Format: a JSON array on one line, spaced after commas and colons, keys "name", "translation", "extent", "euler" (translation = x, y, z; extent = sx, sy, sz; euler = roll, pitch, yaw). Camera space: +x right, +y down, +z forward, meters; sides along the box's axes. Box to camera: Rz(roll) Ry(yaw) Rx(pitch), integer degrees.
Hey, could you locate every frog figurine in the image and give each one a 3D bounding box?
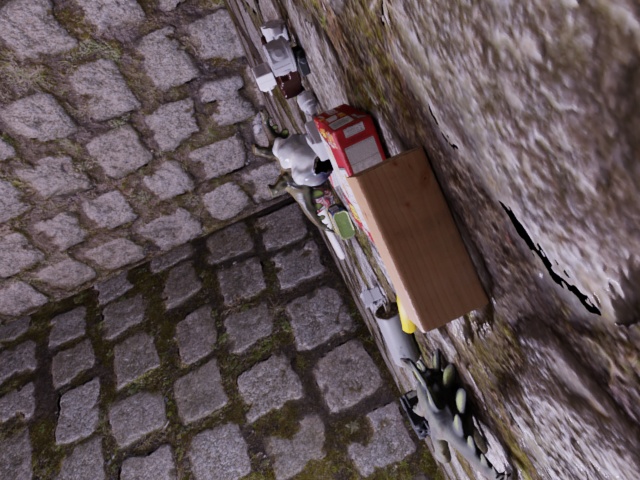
[{"name": "frog figurine", "translation": [-0.045, -0.208, 1.321], "extent": [0.159, 0.138, 0.122], "euler": [5, -5, 34]}]

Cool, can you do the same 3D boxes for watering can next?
[{"name": "watering can", "translation": [0.006, -0.100, 1.994], "extent": [0.104, 0.341, 0.228], "euler": [-24, 29, -2]}]
